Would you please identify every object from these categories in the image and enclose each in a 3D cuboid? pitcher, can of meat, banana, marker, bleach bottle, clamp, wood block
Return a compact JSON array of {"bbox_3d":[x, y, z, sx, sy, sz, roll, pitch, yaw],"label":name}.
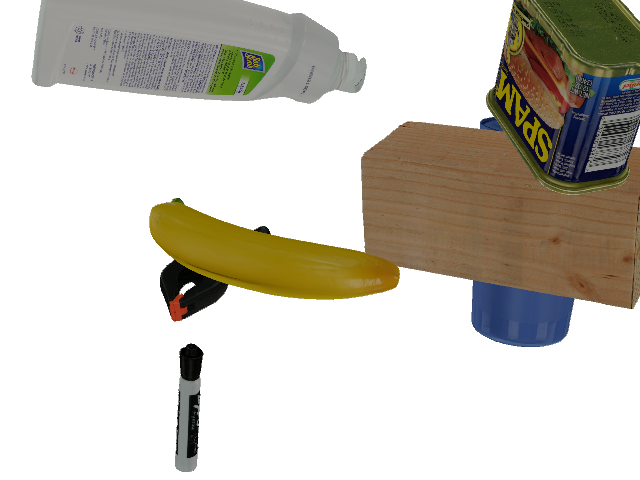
[{"bbox_3d":[0.228,-0.009,1.158,0.148,0.243,0.145,-8,19,-35],"label":"pitcher"},{"bbox_3d":[0.139,-0.091,0.595,0.057,0.084,0.102,-10,46,-15],"label":"can of meat"},{"bbox_3d":[-0.046,0.004,0.692,0.198,0.037,0.069,19,37,32],"label":"banana"},{"bbox_3d":[-0.108,0.137,0.874,0.020,0.121,0.020,5,28,-3],"label":"marker"},{"bbox_3d":[-0.090,-0.146,0.827,0.250,0.068,0.103,9,-32,-15],"label":"bleach bottle"},{"bbox_3d":[-0.127,0.029,1.241,0.120,0.039,0.171,-2,40,12],"label":"clamp"},{"bbox_3d":[0.142,-0.025,0.797,0.206,0.090,0.090,10,28,27],"label":"wood block"}]
